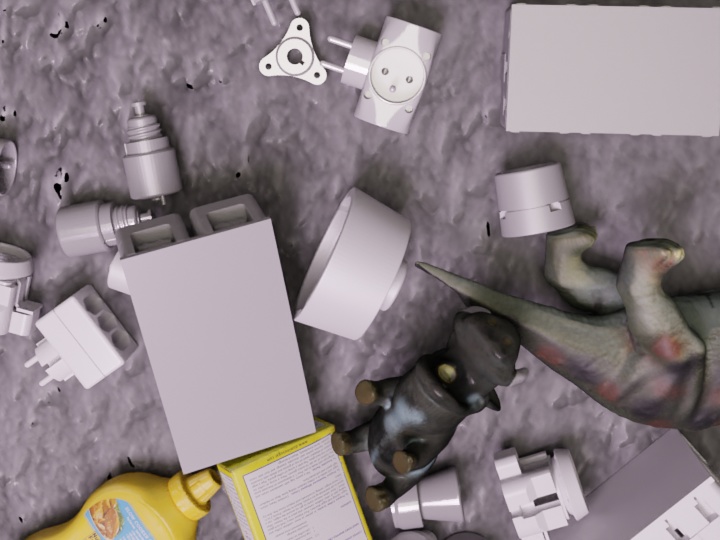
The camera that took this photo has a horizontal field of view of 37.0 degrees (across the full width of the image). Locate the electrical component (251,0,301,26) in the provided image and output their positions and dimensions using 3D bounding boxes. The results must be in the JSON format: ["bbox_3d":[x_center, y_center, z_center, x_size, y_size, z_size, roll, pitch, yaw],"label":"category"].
[{"bbox_3d":[-0.068,-0.217,0.784,0.083,0.047,0.075,-22,100,7],"label":"electrical component"}]

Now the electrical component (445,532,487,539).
[{"bbox_3d":[0.073,0.288,0.865,0.052,0.073,0.138,17,102,-1],"label":"electrical component"}]

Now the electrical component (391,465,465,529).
[{"bbox_3d":[0.053,0.182,0.860,0.055,0.045,0.045,-9,101,5],"label":"electrical component"}]

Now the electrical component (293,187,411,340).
[{"bbox_3d":[0.000,0.000,0.797,0.060,0.108,0.108,25,102,-9],"label":"electrical component"}]

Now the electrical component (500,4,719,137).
[{"bbox_3d":[0.180,-0.145,0.779,0.150,0.061,0.089,2,101,2],"label":"electrical component"}]

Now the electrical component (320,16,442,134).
[{"bbox_3d":[0.011,-0.150,0.795,0.079,0.044,0.077,19,102,-1],"label":"electrical component"}]

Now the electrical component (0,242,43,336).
[{"bbox_3d":[-0.287,0.012,0.836,0.078,0.058,0.057,15,104,0],"label":"electrical component"}]

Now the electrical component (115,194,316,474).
[{"bbox_3d":[-0.106,0.047,0.800,0.105,0.060,0.186,-16,120,-12],"label":"electrical component"}]

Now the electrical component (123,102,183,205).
[{"bbox_3d":[-0.161,-0.088,0.818,0.040,0.040,0.078,-9,101,5],"label":"electrical component"}]

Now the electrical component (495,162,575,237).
[{"bbox_3d":[0.129,-0.053,0.805,0.055,0.055,0.047,-11,97,5],"label":"electrical component"}]

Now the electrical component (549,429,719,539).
[{"bbox_3d":[0.202,0.218,0.829,0.186,0.105,0.060,-42,97,10],"label":"electrical component"}]

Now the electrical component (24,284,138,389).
[{"bbox_3d":[-0.229,0.062,0.848,0.077,0.047,0.065,-35,98,9],"label":"electrical component"}]

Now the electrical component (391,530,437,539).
[{"bbox_3d":[0.042,0.229,0.860,0.043,0.062,0.043,7,105,26],"label":"electrical component"}]

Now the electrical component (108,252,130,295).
[{"bbox_3d":[-0.163,0.007,0.838,0.065,0.044,0.044,19,102,4],"label":"electrical component"}]

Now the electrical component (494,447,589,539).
[{"bbox_3d":[0.145,0.174,0.848,0.057,0.058,0.078,-19,100,9],"label":"electrical component"}]

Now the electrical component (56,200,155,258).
[{"bbox_3d":[-0.197,-0.035,0.830,0.078,0.040,0.040,-10,101,5],"label":"electrical component"}]

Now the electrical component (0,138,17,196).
[{"bbox_3d":[-0.311,-0.067,0.827,0.077,0.044,0.079,9,102,1],"label":"electrical component"}]
